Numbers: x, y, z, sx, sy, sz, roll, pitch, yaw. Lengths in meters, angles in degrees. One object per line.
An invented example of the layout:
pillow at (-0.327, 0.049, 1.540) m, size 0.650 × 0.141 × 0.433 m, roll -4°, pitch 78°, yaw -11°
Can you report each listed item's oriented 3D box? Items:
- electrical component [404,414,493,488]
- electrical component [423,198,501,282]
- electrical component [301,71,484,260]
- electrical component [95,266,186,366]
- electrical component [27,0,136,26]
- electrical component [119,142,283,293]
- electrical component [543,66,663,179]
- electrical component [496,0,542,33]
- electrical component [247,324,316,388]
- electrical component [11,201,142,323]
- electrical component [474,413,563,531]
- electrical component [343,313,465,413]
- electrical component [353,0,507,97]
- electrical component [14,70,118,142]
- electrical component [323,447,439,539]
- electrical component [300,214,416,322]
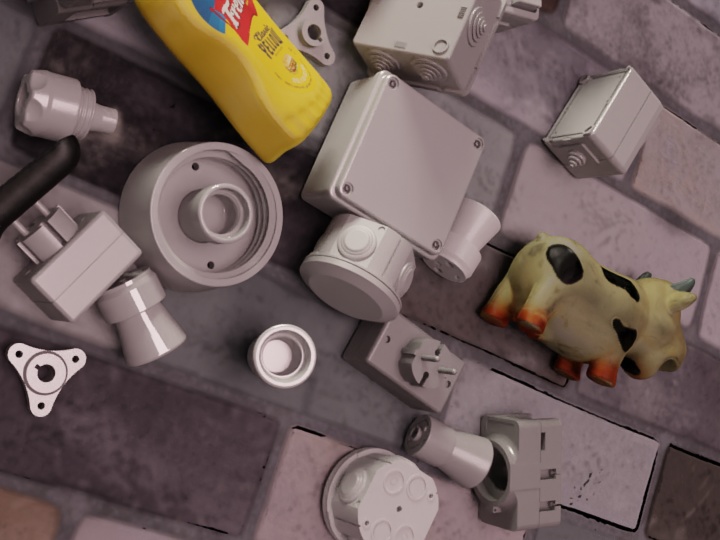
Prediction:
electrical component at (0.069, 0.143, 0.865) m, size 0.065 × 0.044 × 0.044 m, roll 29°, pitch 75°, yaw -24°
electrical component at (0.082, -0.024, 0.870) m, size 0.045 × 0.045 × 0.055 m, roll 42°, pitch 70°, yaw -25°
electrical component at (0.027, -0.078, 0.829) m, size 0.109 × 0.056 × 0.108 m, roll 31°, pitch 74°, yaw -28°
electrical component at (-0.149, 0.031, 0.726) m, size 0.045 × 0.045 × 0.055 m, roll -31°, pitch 105°, yaw -28°
electrical component at (-0.189, -0.256, 0.665) m, size 0.060 × 0.105 × 0.186 m, roll -18°, pitch 99°, yaw -31°
electrical component at (-0.105, -0.038, 0.744) m, size 0.108 × 0.060 × 0.108 m, roll 0°, pitch 90°, yaw -32°
electrical component at (0.212, -0.120, 0.941) m, size 0.061 × 0.062 × 0.096 m, roll 43°, pitch 69°, yaw -25°
electrical component at (0.111, -0.237, 0.879) m, size 0.062 × 0.061 × 0.096 m, roll 5°, pitch 87°, yaw -32°
electrical component at (-0.059, 0.062, 0.769) m, size 0.044 × 0.065 × 0.044 m, roll 1°, pitch 85°, yaw -14°
electrical component at (-0.196, -0.016, 0.695) m, size 0.065 × 0.047 × 0.076 m, roll -49°, pitch 114°, yaw -22°
electrical component at (0.130, 0.167, 0.896) m, size 0.056 × 0.050 × 0.089 m, roll 2°, pitch 89°, yaw -32°
electrical component at (0.045, 0.071, 0.828) m, size 0.083 × 0.076 × 0.047 m, roll 38°, pitch 71°, yaw -26°
electrical component at (0.052, -0.188, 0.820) m, size 0.099 × 0.100 × 0.048 m, roll -66°, pitch 152°, yaw -14°
electrical component at (-0.190, -0.104, 0.701) m, size 0.062 × 0.043 × 0.043 m, roll 11°, pitch 84°, yaw -33°
electrical component at (0.016, 0.179, 0.825) m, size 0.080 × 0.051 × 0.080 m, roll 0°, pitch 90°, yaw -32°
electrical component at (0.000, 0.000, 0.799) m, size 0.080 × 0.080 × 0.051 m, roll 39°, pitch 65°, yaw -26°
